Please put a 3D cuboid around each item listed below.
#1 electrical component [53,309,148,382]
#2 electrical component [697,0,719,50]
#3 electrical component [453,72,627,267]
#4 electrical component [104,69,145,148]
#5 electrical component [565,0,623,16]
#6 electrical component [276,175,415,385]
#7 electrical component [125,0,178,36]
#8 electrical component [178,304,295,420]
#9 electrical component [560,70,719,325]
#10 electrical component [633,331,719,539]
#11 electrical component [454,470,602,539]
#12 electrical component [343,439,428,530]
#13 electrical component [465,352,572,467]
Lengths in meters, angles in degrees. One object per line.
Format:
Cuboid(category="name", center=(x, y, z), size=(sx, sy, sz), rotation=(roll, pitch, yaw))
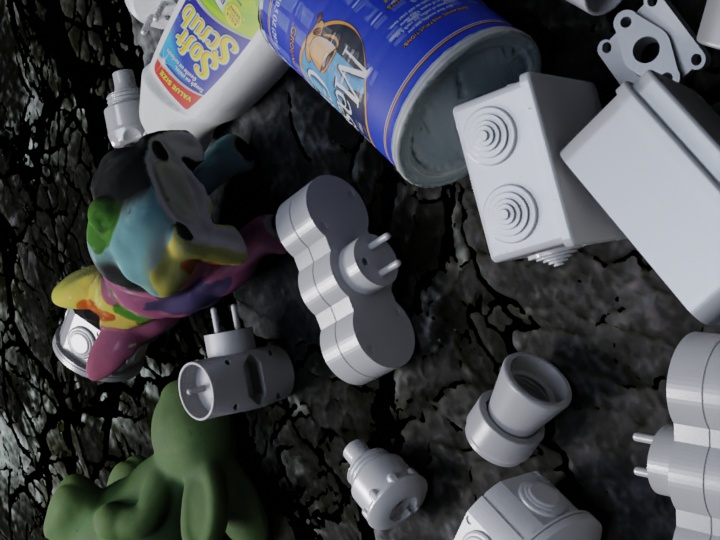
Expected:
Cuboid(category="electrical component", center=(-0.220, 0.055, 0.930), size=(0.080, 0.080, 0.051), rotation=(43, 121, 32))
Cuboid(category="electrical component", center=(0.205, -0.118, 0.471), size=(0.095, 0.054, 0.059), rotation=(29, 117, 39))
Cuboid(category="electrical component", center=(0.097, -0.052, 0.566), size=(0.048, 0.100, 0.099), rotation=(-17, 85, 34))
Cuboid(category="electrical component", center=(-0.190, -0.133, 0.888), size=(0.043, 0.043, 0.062), rotation=(-16, 85, 47))
Cuboid(category="electrical component", center=(0.111, -0.186, 0.563), size=(0.077, 0.043, 0.079), rotation=(41, 125, 34))
Cuboid(category="electrical component", center=(0.000, 0.000, 0.708), size=(0.074, 0.052, 0.138), rotation=(-32, 75, 45))
Cuboid(category="electrical component", center=(-0.147, -0.209, 0.811), size=(0.077, 0.044, 0.079), rotation=(-30, 36, 45))
Cuboid(category="electrical component", center=(-0.095, 0.065, 0.802), size=(0.043, 0.077, 0.079), rotation=(-12, 88, 46))
Cuboid(category="electrical component", center=(0.161, -0.034, 0.512), size=(0.057, 0.078, 0.113), rotation=(-46, 64, 25))
Cuboid(category="electrical component", center=(0.172, 0.100, 0.548), size=(0.074, 0.052, 0.138), rotation=(4, 100, 46))
Cuboid(category="electrical component", center=(0.096, 0.160, 0.620), size=(0.051, 0.080, 0.080), rotation=(44, 127, 38))
Cuboid(category="electrical component", center=(0.012, 0.141, 0.730), size=(0.062, 0.048, 0.048), rotation=(45, 127, 39))
Cuboid(category="electrical component", center=(0.092, 0.083, 0.634), size=(0.045, 0.045, 0.055), rotation=(49, 129, 28))
